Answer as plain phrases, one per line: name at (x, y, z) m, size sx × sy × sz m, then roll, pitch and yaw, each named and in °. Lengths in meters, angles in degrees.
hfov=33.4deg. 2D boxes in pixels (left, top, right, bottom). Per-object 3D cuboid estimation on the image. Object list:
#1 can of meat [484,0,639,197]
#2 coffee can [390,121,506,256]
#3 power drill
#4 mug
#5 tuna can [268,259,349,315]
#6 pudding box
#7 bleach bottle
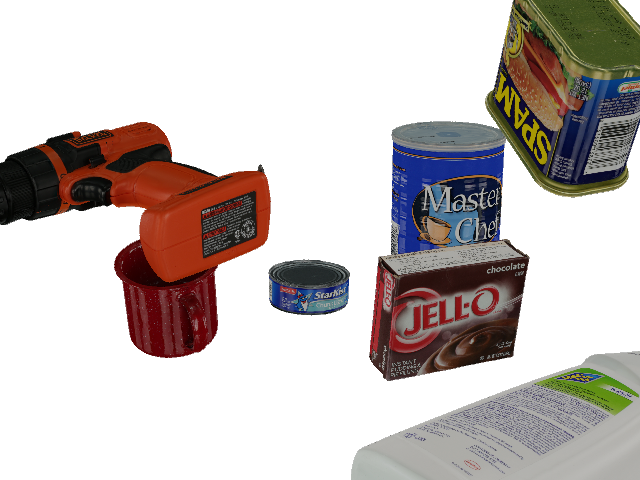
can of meat at (0.139, -0.089, 0.596) m, size 0.057 × 0.084 × 0.102 m, roll -10°, pitch 46°, yaw -15°
coffee can at (0.116, -0.031, 0.983) m, size 0.103 × 0.140 × 0.103 m, roll 0°, pitch 17°, yaw 0°
power drill at (-0.142, -0.030, 0.746) m, size 0.188 × 0.057 × 0.184 m, roll 23°, pitch 34°, yaw 39°
mug at (-0.129, 0.057, 0.954) m, size 0.093 × 0.081 × 0.117 m, roll -18°, pitch 36°, yaw -26°
tuna can at (-0.012, 0.049, 1.125) m, size 0.086 × 0.034 × 0.086 m, roll 1°, pitch 17°, yaw -1°
pudding box at (0.095, 0.051, 0.801) m, size 0.113 × 0.090 × 0.039 m, roll -9°, pitch 31°, yaw -22°
bleach bottle at (0.141, 0.114, 0.590) m, size 0.250 × 0.068 × 0.103 m, roll -16°, pitch 24°, yaw -35°
